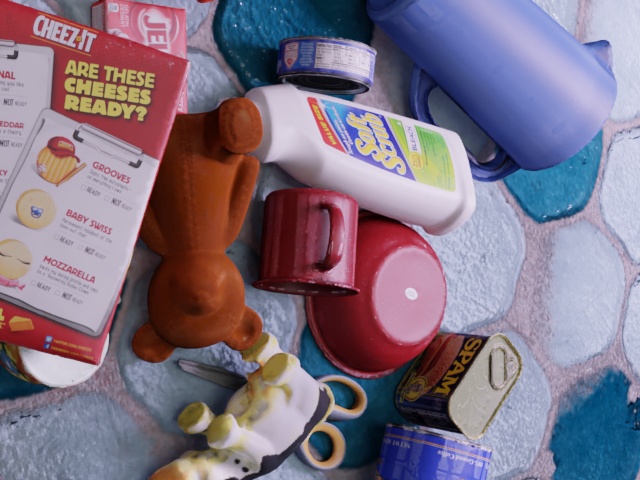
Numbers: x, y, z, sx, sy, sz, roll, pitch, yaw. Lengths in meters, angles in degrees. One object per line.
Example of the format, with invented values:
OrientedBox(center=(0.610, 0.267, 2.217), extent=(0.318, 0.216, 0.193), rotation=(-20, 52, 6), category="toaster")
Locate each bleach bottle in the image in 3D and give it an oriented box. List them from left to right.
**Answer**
OrientedBox(center=(0.022, -0.075, 0.945), extent=(0.250, 0.068, 0.102), rotation=(12, 57, -34), category="bleach bottle")

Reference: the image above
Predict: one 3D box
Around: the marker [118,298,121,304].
OrientedBox(center=(-0.183, -0.005, 0.829), extent=(0.020, 0.020, 0.121), rotation=(-26, 105, -34), category="marker")

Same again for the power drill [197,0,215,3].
OrientedBox(center=(-0.088, -0.288, 0.839), extent=(0.184, 0.057, 0.187), rotation=(-21, 99, -26), category="power drill")

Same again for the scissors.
OrientedBox(center=(-0.041, 0.155, 0.935), extent=(0.201, 0.016, 0.096), rotation=(7, 86, -36), category="scissors")

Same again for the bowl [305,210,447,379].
OrientedBox(center=(0.066, 0.051, 0.991), extent=(0.161, 0.055, 0.162), rotation=(0, 90, -37), category="bowl")

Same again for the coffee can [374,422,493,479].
OrientedBox(center=(0.094, 0.249, 0.980), extent=(0.102, 0.103, 0.140), rotation=(22, 77, -34), category="coffee can")

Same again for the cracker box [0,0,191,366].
OrientedBox(center=(-0.197, -0.041, 0.714), extent=(0.164, 0.072, 0.214), rotation=(17, 91, -15), category="cracker box")

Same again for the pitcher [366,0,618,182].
OrientedBox(center=(0.155, -0.175, 1.023), extent=(0.242, 0.145, 0.149), rotation=(36, 57, -27), category="pitcher")

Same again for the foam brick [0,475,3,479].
OrientedBox(center=(-0.264, 0.160, 0.748), extent=(0.052, 0.051, 0.078), rotation=(-38, 111, -31), category="foam brick")

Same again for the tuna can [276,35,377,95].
OrientedBox(center=(0.005, -0.151, 0.928), extent=(0.085, 0.086, 0.034), rotation=(8, 86, -36), category="tuna can")

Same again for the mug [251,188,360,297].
OrientedBox(center=(-0.006, 0.001, 0.904), extent=(0.093, 0.117, 0.081), rotation=(7, 80, -17), category="mug")

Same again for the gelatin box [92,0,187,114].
OrientedBox(center=(-0.143, -0.145, 0.852), extent=(0.073, 0.030, 0.089), rotation=(0, 90, -37), category="gelatin box")

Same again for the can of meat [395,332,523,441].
OrientedBox(center=(0.130, 0.136, 1.020), extent=(0.057, 0.084, 0.102), rotation=(50, 63, -25), category="can of meat")
